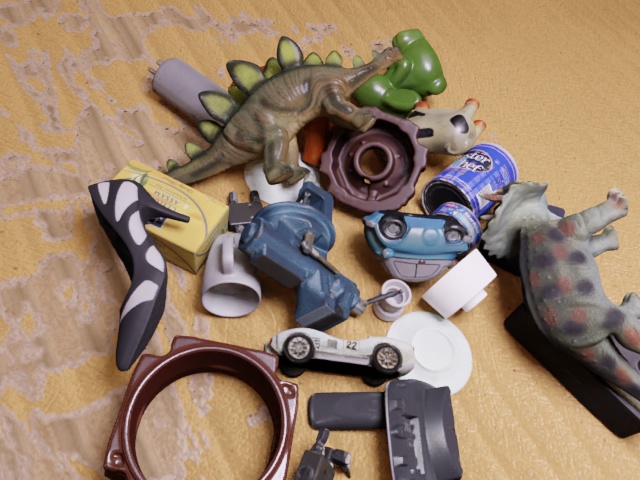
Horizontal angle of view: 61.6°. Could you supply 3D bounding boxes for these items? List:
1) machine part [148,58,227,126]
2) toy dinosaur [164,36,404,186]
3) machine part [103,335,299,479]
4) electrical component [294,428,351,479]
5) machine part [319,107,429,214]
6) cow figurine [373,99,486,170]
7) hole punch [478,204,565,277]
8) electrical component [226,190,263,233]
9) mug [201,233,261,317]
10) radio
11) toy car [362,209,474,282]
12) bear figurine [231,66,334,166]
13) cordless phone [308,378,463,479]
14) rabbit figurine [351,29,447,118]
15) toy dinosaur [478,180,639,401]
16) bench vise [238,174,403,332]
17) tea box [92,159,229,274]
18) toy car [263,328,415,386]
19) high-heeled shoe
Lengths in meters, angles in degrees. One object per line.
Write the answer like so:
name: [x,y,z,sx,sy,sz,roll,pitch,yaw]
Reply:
machine part: [-0.203,-0.239,0.930,0.243,0.079,0.079,37,57,12]
toy dinosaur: [-0.082,-0.180,0.833,0.471,0.105,0.198,-33,83,1]
machine part: [-0.133,0.223,0.632,0.201,0.087,0.201,13,57,-4]
electrical component: [0.003,0.286,0.633,0.045,0.078,0.102,8,46,23]
machine part: [0.089,-0.126,0.881,0.180,0.056,0.179,-1,86,13]
cow figurine: [0.175,-0.180,0.940,0.195,0.085,0.127,8,51,34]
hole punch: [0.334,-0.009,0.889,0.116,0.092,0.142,24,59,9]
electrical component: [-0.115,-0.038,0.847,0.063,0.021,0.094,-5,58,-16]
mug: [-0.127,0.035,0.752,0.081,0.109,0.107,-7,46,-2]
radio: [0.405,0.160,0.797,0.131,0.073,0.230,-34,70,-27]
toy car: [0.139,0.011,0.798,0.162,0.109,0.102,7,100,3]
bear figurine: [-0.053,-0.229,0.948,0.196,0.131,0.120,19,42,25]
cordless phone: [0.077,0.250,0.677,0.184,0.088,0.146,-1,57,0]
rabbit figurine: [0.145,-0.294,1.041,0.170,0.121,0.159,-24,70,-5]
toy dinosaur: [0.343,0.067,0.739,0.192,0.131,0.405,-14,67,11]
bench vise: [-0.008,0.003,0.771,0.223,0.129,0.241,27,44,-21]
tea box: [-0.231,-0.035,0.793,0.170,0.068,0.098,25,55,4]
toy car: [0.025,0.154,0.718,0.202,0.073,0.056,8,59,-6]
high-heeled shoe: [-0.257,0.030,0.671,0.145,0.086,0.249,14,57,-4]
